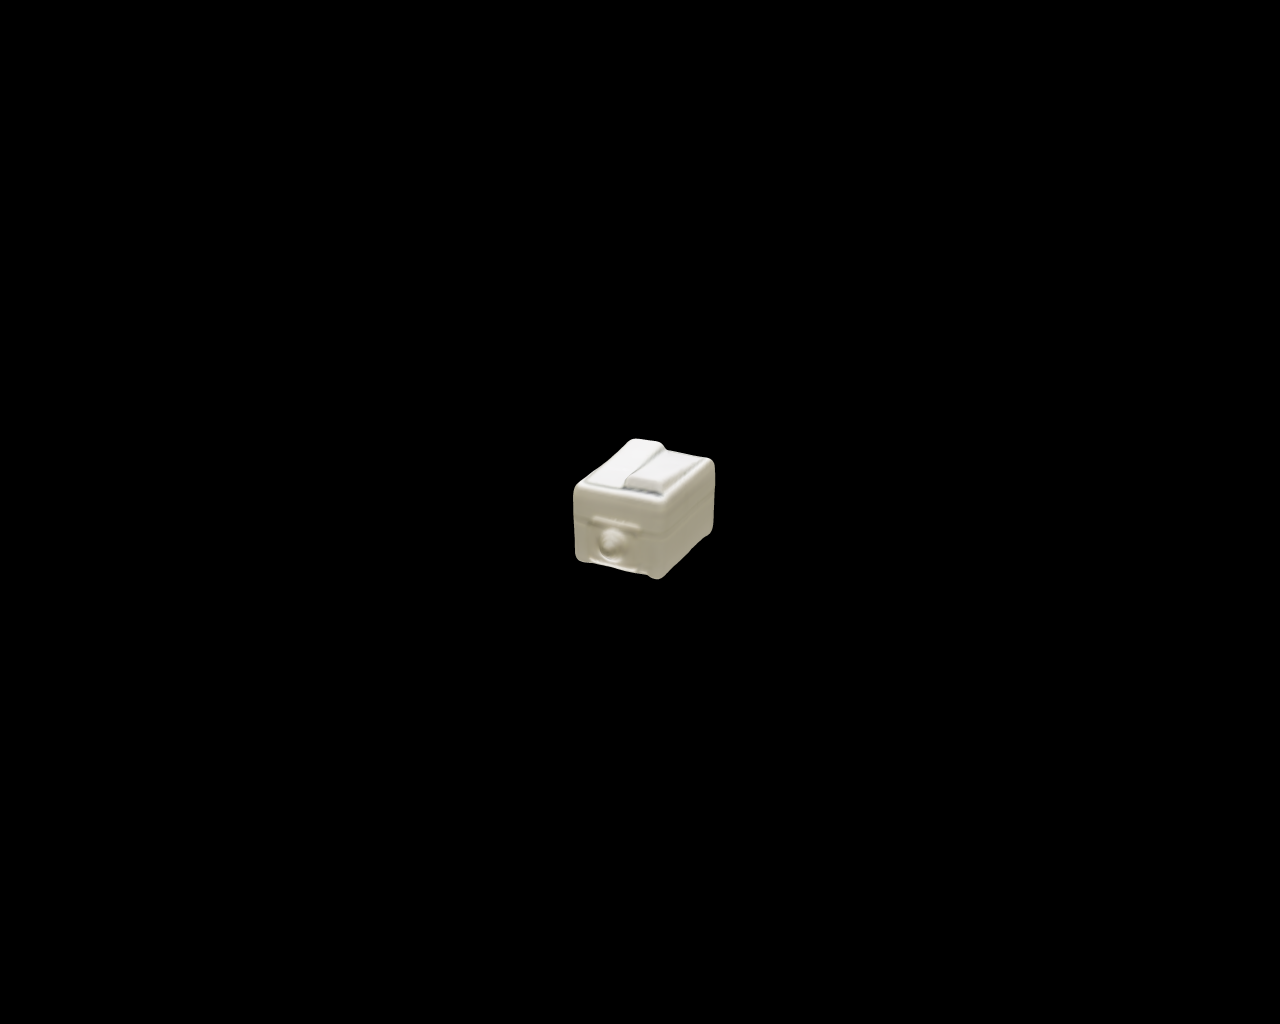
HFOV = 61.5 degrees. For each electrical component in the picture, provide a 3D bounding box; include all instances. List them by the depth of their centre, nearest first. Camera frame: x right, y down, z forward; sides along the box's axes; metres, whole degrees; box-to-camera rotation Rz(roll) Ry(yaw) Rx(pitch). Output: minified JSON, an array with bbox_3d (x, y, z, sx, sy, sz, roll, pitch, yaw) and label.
[{"bbox_3d":[0.001,-0.003,0.650,0.062,0.061,0.096,12,27,25],"label":"electrical component"}]
